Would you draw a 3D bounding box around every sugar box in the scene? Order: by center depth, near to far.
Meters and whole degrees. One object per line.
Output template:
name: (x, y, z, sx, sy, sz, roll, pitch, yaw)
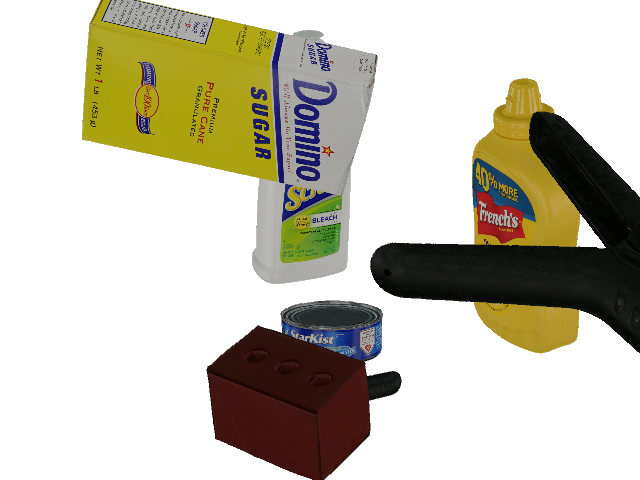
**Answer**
sugar box: (-0.059, -0.091, 0.682, 0.176, 0.093, 0.048, 13, 43, -2)

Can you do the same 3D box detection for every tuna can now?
tuna can: (0.009, 0.077, 0.894, 0.086, 0.034, 0.086, 0, 11, 0)

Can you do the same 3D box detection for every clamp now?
clamp: (0.139, 0.016, 0.491, 0.210, 0.036, 0.164, 32, 50, 32)
clamp: (-0.015, 0.151, 1.084, 0.171, 0.039, 0.120, -24, 35, -37)

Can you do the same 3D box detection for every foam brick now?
foam brick: (-0.018, 0.092, 0.608, 0.078, 0.051, 0.052, 15, 33, 29)

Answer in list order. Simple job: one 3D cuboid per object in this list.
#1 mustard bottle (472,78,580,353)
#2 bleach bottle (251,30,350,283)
mustard bottle: (0.144, -0.022, 0.758, 0.058, 0.192, 0.096, -15, 29, -18)
bleach bottle: (-0.020, -0.084, 1.071, 0.102, 0.251, 0.068, -9, 28, -17)
